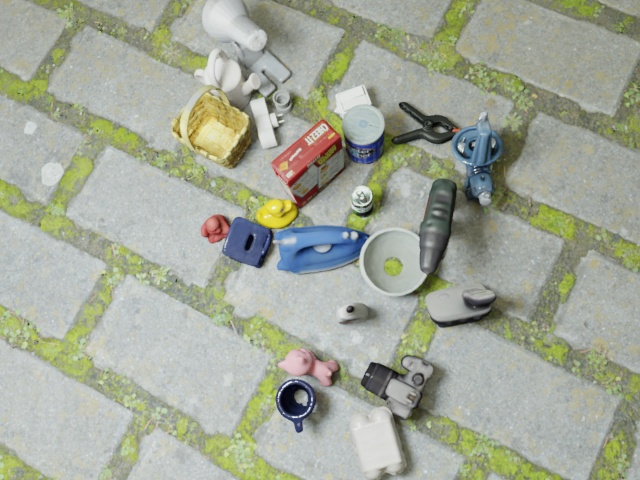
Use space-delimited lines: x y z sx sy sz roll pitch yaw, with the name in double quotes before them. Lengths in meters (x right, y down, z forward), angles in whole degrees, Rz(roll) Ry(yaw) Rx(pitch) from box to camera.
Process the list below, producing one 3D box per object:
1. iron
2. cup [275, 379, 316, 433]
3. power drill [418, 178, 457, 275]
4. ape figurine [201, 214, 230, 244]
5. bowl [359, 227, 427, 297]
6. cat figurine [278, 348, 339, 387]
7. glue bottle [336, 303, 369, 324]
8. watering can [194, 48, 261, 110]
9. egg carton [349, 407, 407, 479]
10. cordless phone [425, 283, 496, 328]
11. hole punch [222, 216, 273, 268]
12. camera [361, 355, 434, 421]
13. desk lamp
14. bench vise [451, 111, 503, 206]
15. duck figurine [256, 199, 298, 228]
"iron" 0.013 0.005 1.372 0.258 0.141 0.118 -8 76 4
"cup" -0.048 0.380 1.318 0.091 0.095 0.118 -10 76 4
"power drill" 0.264 -0.016 1.316 0.075 0.208 0.230 11 79 9
"ape figurine" -0.262 -0.033 1.435 0.077 0.092 0.076 16 80 10
"bowl" 0.179 0.057 1.378 0.167 0.075 0.167 -1 77 6
"cat figurine" -0.027 0.291 1.324 0.127 0.118 0.067 19 80 10
"glue bottle" 0.071 0.166 1.313 0.078 0.173 0.037 -15 76 3
"watering can" -0.238 -0.416 1.466 0.172 0.194 0.101 -9 76 4
"egg carton" 0.128 0.460 1.295 0.107 0.069 0.150 -17 76 2
"cordless phone" 0.318 0.139 1.288 0.147 0.185 0.094 -15 76 3
"hole punch" -0.177 0.005 1.418 0.101 0.091 0.109 18 80 10
"camera" 0.171 0.320 1.306 0.136 0.101 0.143 26 81 11
"desk lamp" -0.187 -0.509 1.472 0.203 0.213 0.118 44 85 13
"bench vise" 0.386 -0.196 1.338 0.121 0.220 0.207 -24 76 0
"duck figurine" -0.112 -0.074 1.432 0.104 0.086 0.077 -15 76 3
